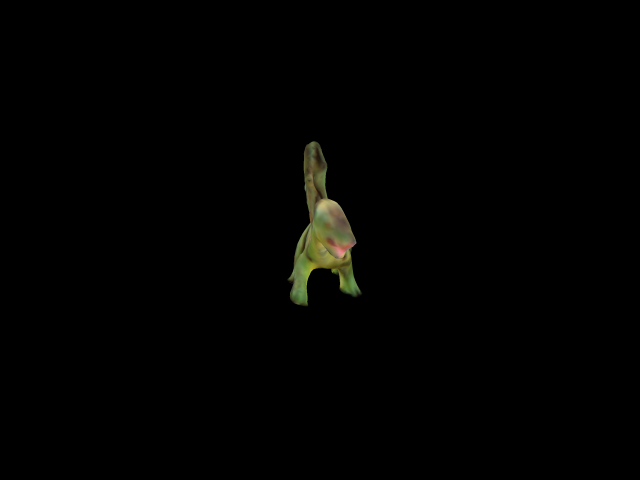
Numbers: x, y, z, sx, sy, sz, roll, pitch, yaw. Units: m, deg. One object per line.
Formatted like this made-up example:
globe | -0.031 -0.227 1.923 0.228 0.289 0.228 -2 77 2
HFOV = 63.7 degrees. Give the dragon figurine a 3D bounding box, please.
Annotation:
dragon figurine | 0.003 -0.043 0.850 0.122 0.239 0.416 -2 20 -7
